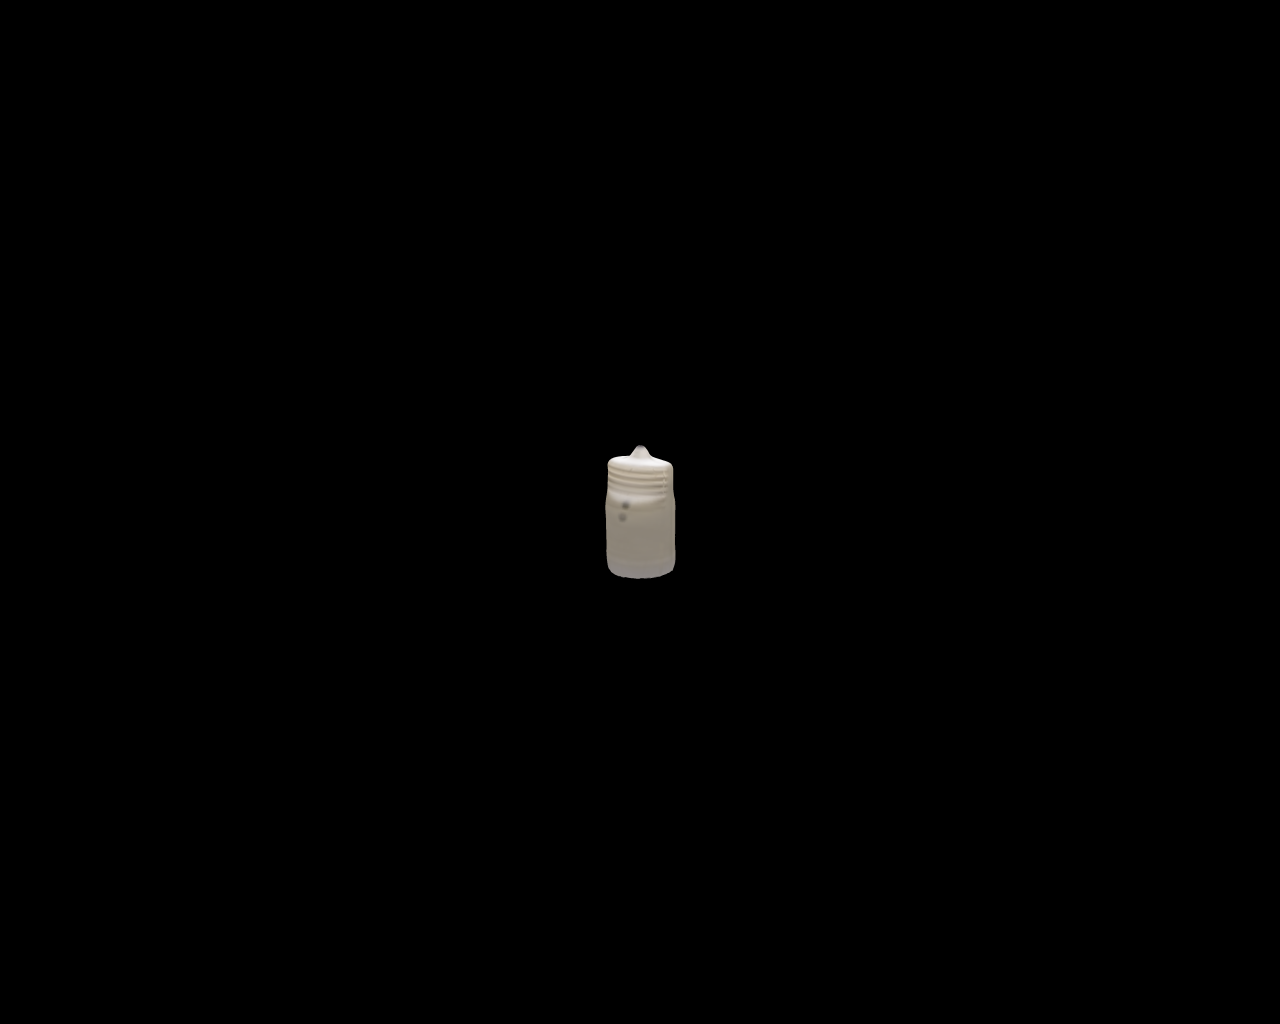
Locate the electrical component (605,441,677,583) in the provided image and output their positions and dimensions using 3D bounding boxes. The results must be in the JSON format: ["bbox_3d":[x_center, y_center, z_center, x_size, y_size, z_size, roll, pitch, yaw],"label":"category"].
[{"bbox_3d":[0.001,-0.003,0.650,0.043,0.080,0.043,0,16,0],"label":"electrical component"}]
